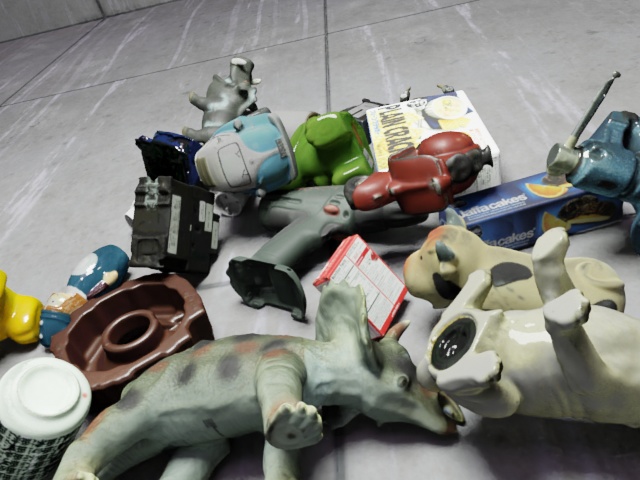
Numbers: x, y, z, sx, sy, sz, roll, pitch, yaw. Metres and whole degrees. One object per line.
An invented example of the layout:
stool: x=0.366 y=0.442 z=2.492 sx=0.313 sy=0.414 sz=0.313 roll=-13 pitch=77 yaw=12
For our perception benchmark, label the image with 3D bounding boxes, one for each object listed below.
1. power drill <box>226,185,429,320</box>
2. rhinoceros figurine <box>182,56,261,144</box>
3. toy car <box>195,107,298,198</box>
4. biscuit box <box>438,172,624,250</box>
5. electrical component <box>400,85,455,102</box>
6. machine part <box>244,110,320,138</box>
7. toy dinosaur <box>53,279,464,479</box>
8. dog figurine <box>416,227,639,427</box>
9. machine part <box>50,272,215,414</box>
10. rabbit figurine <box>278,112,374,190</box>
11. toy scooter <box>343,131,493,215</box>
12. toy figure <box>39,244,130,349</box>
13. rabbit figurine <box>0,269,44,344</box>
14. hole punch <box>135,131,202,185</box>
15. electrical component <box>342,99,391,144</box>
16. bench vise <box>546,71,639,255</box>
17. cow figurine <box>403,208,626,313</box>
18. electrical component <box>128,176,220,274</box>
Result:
power drill: x=-0.001 y=-0.002 z=0.658 sx=0.232 sy=0.085 sz=0.207 roll=8 pitch=45 yaw=31
rhinoceros figurine: x=-0.160 y=-0.226 z=0.905 sx=0.112 sy=0.073 sz=0.190 roll=-1 pitch=64 yaw=28
toy car: x=-0.114 y=-0.109 z=0.722 sx=0.162 sy=0.109 sz=0.103 roll=1 pitch=23 yaw=46
biscuit box: x=0.244 y=-0.034 z=0.627 sx=0.203 sy=0.059 sz=0.063 roll=-16 pitch=36 yaw=-1
electrical component: x=0.184 y=-0.236 z=0.934 sx=0.102 sy=0.045 sz=0.078 roll=0 pitch=37 yaw=20
machine part: x=-0.080 y=-0.186 z=0.937 sx=0.244 sy=0.079 sz=0.079 roll=9 pitch=42 yaw=29
toy dinosaur: x=-0.088 y=0.143 z=0.472 sx=0.405 sy=0.131 sz=0.192 roll=-13 pitch=23 yaw=11
dog figurine: x=0.193 y=0.110 z=0.411 sx=0.172 sy=0.190 sz=0.121 roll=-37 pitch=19 yaw=43
machine part: x=-0.206 y=0.111 z=0.601 sx=0.179 sy=0.055 sz=0.179 roll=-10 pitch=35 yaw=7
rabbit figurine: x=-0.018 y=-0.122 z=0.798 sx=0.170 sy=0.121 sz=0.159 roll=-24 pitch=27 yaw=18
toy scooter: x=0.127 y=-0.074 z=0.597 sx=0.184 sy=0.075 sz=0.135 roll=-24 pitch=14 yaw=-23
toy figure: x=-0.311 y=0.070 z=0.696 sx=0.064 sy=0.058 sz=0.154 roll=-36 pitch=17 yaw=45
rabbit figurine: x=-0.433 y=0.125 z=0.619 sx=0.162 sy=0.121 sz=0.173 roll=-4 pitch=55 yaw=4
hole punch: x=-0.223 y=-0.123 z=0.879 sx=0.142 sy=0.115 sz=0.092 roll=21 pitch=41 yaw=39
electrical component: x=0.062 y=-0.195 z=0.923 sx=0.119 sy=0.047 sz=0.075 roll=-31 pitch=38 yaw=-23
bench vise: x=0.324 y=-0.018 z=0.494 sx=0.223 sy=0.128 sz=0.241 roll=23 pitch=49 yaw=-10
cow figurine: x=0.171 y=0.042 z=0.495 sx=0.195 sy=0.127 sz=0.085 roll=7 pitch=39 yaw=24
electrical component: x=-0.182 y=-0.013 z=0.693 sx=0.058 sy=0.134 sz=0.115 roll=3 pitch=82 yaw=19
